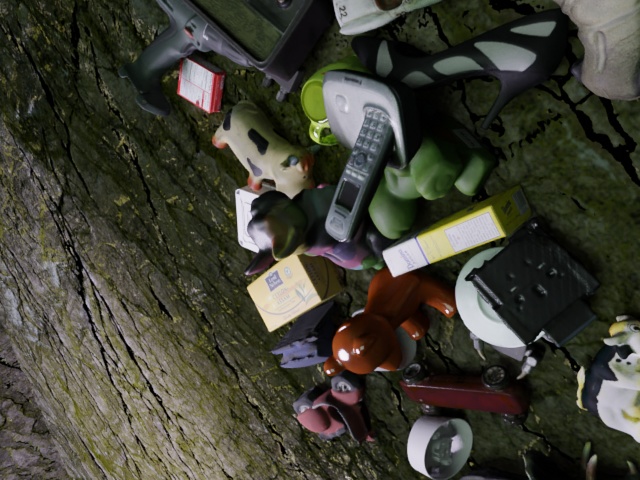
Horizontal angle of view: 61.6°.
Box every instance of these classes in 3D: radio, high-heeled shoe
[{"bbox_3d":[-0.099,-0.339,0.743,0.230,0.073,0.131,44,104,14],"label":"radio"},{"bbox_3d":[0.149,-0.232,0.618,0.249,0.086,0.145,37,120,23],"label":"high-heeled shoe"}]

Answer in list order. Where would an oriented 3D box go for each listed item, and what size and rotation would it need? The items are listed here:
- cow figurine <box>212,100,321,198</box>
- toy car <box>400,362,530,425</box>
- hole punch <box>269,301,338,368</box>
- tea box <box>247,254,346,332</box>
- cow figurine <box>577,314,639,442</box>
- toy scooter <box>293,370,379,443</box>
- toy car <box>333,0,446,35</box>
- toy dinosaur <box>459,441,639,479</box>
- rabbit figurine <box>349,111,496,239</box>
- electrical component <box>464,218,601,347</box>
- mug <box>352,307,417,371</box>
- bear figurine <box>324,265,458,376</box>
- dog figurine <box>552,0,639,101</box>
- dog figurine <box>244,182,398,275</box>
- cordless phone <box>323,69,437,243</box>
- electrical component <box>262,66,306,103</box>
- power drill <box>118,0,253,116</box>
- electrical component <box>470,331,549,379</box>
[{"bbox_3d":[-0.077,-0.140,0.855,0.195,0.085,0.127,50,141,11],"label":"cow figurine"},{"bbox_3d":[0.213,0.223,0.803,0.202,0.053,0.089,-10,125,45],"label":"toy car"},{"bbox_3d":[-0.007,0.182,0.936,0.142,0.116,0.092,-25,102,46],"label":"hole punch"},{"bbox_3d":[-0.045,0.084,0.940,0.169,0.068,0.098,-39,77,46],"label":"tea box"},{"bbox_3d":[0.359,0.146,0.630,0.098,0.068,0.167,19,121,41],"label":"cow figurine"},{"bbox_3d":[0.036,0.324,0.995,0.135,0.075,0.184,54,130,5],"label":"toy scooter"},{"bbox_3d":[0.098,-0.303,0.634,0.202,0.056,0.073,-6,107,43],"label":"toy car"},{"bbox_3d":[0.278,0.401,0.799,0.405,0.131,0.192,-30,78,50],"label":"toy dinosaur"},{"bbox_3d":[0.106,-0.080,0.694,0.159,0.121,0.170,49,132,20],"label":"rabbit figurine"},{"bbox_3d":[0.259,0.057,0.643,0.115,0.058,0.134,-46,77,13],"label":"electrical component"},{"bbox_3d":[0.084,0.162,0.866,0.109,0.081,0.107,54,144,-2],"label":"mug"},{"bbox_3d":[0.099,0.121,0.732,0.132,0.196,0.120,37,131,-4],"label":"bear figurine"},{"bbox_3d":[0.242,-0.230,0.502,0.173,0.121,0.190,21,126,34],"label":"dog figurine"},{"bbox_3d":[-0.002,-0.002,0.746,0.108,0.219,0.191,-22,105,47],"label":"dog figurine"},{"bbox_3d":[0.038,-0.097,0.626,0.147,0.088,0.184,34,104,49],"label":"cordless phone"},{"bbox_3d":[-0.055,-0.258,0.814,0.063,0.021,0.094,47,134,14],"label":"electrical component"},{"bbox_3d":[-0.223,-0.300,0.866,0.207,0.086,0.232,-45,74,26],"label":"power drill"},{"bbox_3d":[0.258,0.135,0.724,0.102,0.045,0.078,29,129,27],"label":"electrical component"}]
